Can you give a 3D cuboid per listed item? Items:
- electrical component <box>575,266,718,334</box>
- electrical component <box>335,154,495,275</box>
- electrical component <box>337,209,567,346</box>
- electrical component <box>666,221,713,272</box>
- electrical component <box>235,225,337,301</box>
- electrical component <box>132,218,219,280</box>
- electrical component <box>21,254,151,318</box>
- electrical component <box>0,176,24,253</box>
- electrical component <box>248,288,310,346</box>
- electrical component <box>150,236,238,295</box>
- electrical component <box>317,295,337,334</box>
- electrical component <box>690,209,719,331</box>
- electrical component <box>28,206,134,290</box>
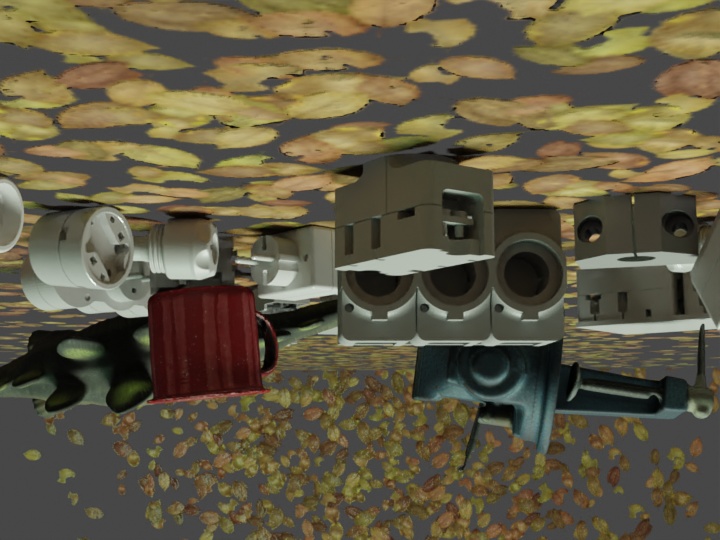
[{"bbox_3d":[0.295,0.017,0.934,0.186,0.060,0.105,-7,170,37],"label":"electrical component"},{"bbox_3d":[0.029,-0.031,0.601,0.050,0.055,0.089,6,170,-34],"label":"electrical component"},{"bbox_3d":[0.060,0.006,0.740,0.150,0.089,0.061,0,172,-5],"label":"electrical component"},{"bbox_3d":[0.249,-0.019,0.775,0.035,0.035,0.061,7,166,-43],"label":"electrical component"},{"bbox_3d":[-0.057,-0.006,0.802,0.077,0.047,0.066,6,168,-44],"label":"electrical component"},{"bbox_3d":[-0.132,-0.015,0.750,0.062,0.043,0.043,0,172,3],"label":"electrical component"},{"bbox_3d":[-0.195,0.008,0.869,0.074,0.052,0.138,-6,171,34],"label":"electrical component"},{"bbox_3d":[-0.238,-0.033,0.630,0.065,0.044,0.044,2,173,15],"label":"electrical component"},{"bbox_3d":[-0.090,0.049,1.120,0.042,0.063,0.081,4,171,-32],"label":"electrical component"},{"bbox_3d":[-0.129,-0.005,0.828,0.064,0.042,0.081,-2,173,-15],"label":"electrical component"},{"bbox_3d":[0.007,0.039,1.107,0.100,0.048,0.100,2,171,-15],"label":"electrical component"},{"bbox_3d":[0.248,-0.005,0.662,0.062,0.061,0.096,1,132,-11],"label":"electrical component"},{"bbox_3d":[-0.187,-0.014,0.718,0.047,0.055,0.055,0,173,25],"label":"electrical component"}]
